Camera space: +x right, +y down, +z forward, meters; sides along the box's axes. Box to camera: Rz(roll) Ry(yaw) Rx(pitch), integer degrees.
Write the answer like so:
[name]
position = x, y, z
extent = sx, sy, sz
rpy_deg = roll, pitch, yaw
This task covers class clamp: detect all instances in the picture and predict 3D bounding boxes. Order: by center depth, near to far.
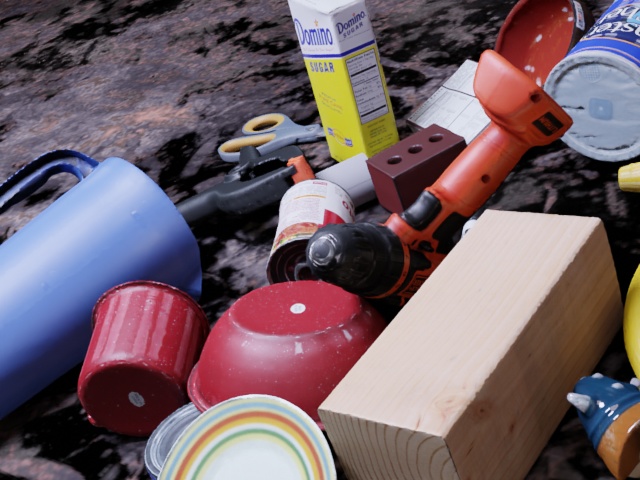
[clamp]
position = -0.067, -0.058, 1.018
extent = 0.210, 0.036, 0.164
rpy_deg = -12, 26, 48

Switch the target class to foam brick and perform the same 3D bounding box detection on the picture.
[foam brick]
position = 0.091, -0.059, 0.941
extent = 0.078, 0.051, 0.053
rpy_deg = -29, 31, -15

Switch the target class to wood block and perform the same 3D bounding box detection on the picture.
[wood block]
position = 0.103, 0.077, 0.669
extent = 0.091, 0.090, 0.205
rpy_deg = 7, 40, 40

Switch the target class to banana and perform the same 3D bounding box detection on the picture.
[banana]
position = 0.234, 0.042, 0.697
extent = 0.070, 0.037, 0.197
rpy_deg = 2, 36, 35

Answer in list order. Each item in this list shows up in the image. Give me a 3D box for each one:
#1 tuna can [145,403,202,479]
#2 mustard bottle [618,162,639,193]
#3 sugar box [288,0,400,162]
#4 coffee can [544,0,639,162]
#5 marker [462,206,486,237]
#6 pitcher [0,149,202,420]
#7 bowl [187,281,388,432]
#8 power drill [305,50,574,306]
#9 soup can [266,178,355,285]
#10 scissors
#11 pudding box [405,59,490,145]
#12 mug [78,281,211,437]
[tuna can]
position = -0.075, 0.145, 0.725
extent = 0.086, 0.034, 0.086
rpy_deg = -16, 30, 9
[mustard bottle]
position = 0.317, -0.054, 0.781
extent = 0.192, 0.058, 0.096
rpy_deg = -4, 32, 27
[sugar box]
position = 0.025, -0.148, 1.003
extent = 0.048, 0.176, 0.093
rpy_deg = -28, 31, -15
[coffee can]
position = 0.269, -0.147, 0.922
extent = 0.103, 0.103, 0.140
rpy_deg = 6, 38, 39
[marker]
position = 0.120, 0.008, 0.845
extent = 0.020, 0.020, 0.121
rpy_deg = -10, 31, 19
[pitcher]
position = -0.234, 0.040, 0.898
extent = 0.242, 0.145, 0.149
rpy_deg = -40, 37, -25
[bowl]
position = -0.015, 0.071, 0.746
extent = 0.162, 0.055, 0.162
rpy_deg = -4, 22, 1
[power drill]
position = 0.082, -0.037, 0.732
extent = 0.057, 0.184, 0.188
rpy_deg = 45, 104, 22
[soup can]
position = -0.006, 0.001, 0.887
extent = 0.068, 0.068, 0.102
rpy_deg = -14, 29, 13
[scissors]
position = -0.012, -0.122, 1.149
extent = 0.202, 0.016, 0.096
rpy_deg = -12, 31, 15
[pudding box]
position = 0.144, -0.117, 0.995
extent = 0.090, 0.039, 0.114
rpy_deg = -46, 31, -4
[mug]
position = -0.141, 0.098, 0.803
extent = 0.117, 0.093, 0.081
rpy_deg = -42, 24, 29
